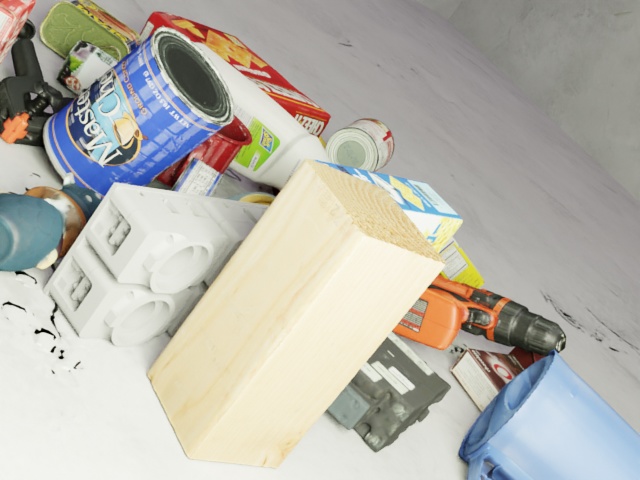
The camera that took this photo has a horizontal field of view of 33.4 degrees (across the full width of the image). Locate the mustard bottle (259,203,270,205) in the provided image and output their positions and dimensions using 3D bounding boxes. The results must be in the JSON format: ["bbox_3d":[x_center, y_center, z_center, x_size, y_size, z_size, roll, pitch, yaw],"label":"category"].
[{"bbox_3d":[-0.007,0.001,1.130,0.096,0.058,0.191,32,13,32],"label":"mustard bottle"}]

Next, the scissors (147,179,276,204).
[{"bbox_3d":[-0.111,-0.044,1.034,0.202,0.096,0.016,44,-17,12],"label":"scissors"}]

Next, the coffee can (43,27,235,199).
[{"bbox_3d":[-0.161,-0.107,0.951,0.102,0.140,0.103,43,26,-28],"label":"coffee can"}]

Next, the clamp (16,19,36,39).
[{"bbox_3d":[-0.397,-0.261,1.084,0.210,0.036,0.164,41,19,9],"label":"clamp"}]

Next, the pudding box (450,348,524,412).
[{"bbox_3d":[0.204,0.170,1.144,0.089,0.039,0.114,14,29,-45],"label":"pudding box"}]

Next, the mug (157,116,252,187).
[{"bbox_3d":[-0.130,-0.092,1.096,0.093,0.082,0.117,31,20,-17],"label":"mug"}]

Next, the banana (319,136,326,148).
[{"bbox_3d":[0.003,-0.111,1.408,0.198,0.037,0.069,52,18,3],"label":"banana"}]

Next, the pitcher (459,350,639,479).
[{"bbox_3d":[0.251,0.233,0.979,0.243,0.149,0.145,42,5,3],"label":"pitcher"}]

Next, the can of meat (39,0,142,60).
[{"bbox_3d":[-0.260,-0.232,1.228,0.102,0.057,0.084,35,17,-7],"label":"can of meat"}]

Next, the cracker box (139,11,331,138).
[{"bbox_3d":[-0.112,-0.200,1.353,0.163,0.072,0.214,8,28,-51],"label":"cracker box"}]

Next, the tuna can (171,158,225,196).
[{"bbox_3d":[-0.123,-0.032,0.965,0.033,0.086,0.086,33,20,-7],"label":"tuna can"}]

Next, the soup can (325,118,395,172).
[{"bbox_3d":[0.049,-0.110,1.298,0.068,0.069,0.102,39,19,4],"label":"soup can"}]

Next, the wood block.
[{"bbox_3d":[-0.021,0.056,0.760,0.090,0.206,0.090,17,28,-44],"label":"wood block"}]

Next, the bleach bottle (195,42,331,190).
[{"bbox_3d":[-0.077,-0.111,1.173,0.251,0.103,0.067,41,33,21],"label":"bleach bottle"}]

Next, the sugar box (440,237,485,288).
[{"bbox_3d":[0.140,0.003,1.326,0.093,0.048,0.176,51,6,36],"label":"sugar box"}]

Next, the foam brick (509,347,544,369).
[{"bbox_3d":[0.248,0.156,1.234,0.053,0.051,0.078,36,20,-9],"label":"foam brick"}]

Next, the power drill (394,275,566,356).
[{"bbox_3d":[0.156,0.084,1.160,0.185,0.057,0.187,19,6,34],"label":"power drill"}]

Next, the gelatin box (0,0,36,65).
[{"bbox_3d":[-0.305,-0.188,0.999,0.030,0.089,0.073,32,20,-13],"label":"gelatin box"}]

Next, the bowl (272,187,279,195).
[{"bbox_3d":[-0.001,-0.048,1.257,0.162,0.055,0.162,33,20,-14],"label":"bowl"}]

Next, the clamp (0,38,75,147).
[{"bbox_3d":[-0.272,-0.139,1.019,0.120,0.039,0.171,37,19,-3],"label":"clamp"}]
